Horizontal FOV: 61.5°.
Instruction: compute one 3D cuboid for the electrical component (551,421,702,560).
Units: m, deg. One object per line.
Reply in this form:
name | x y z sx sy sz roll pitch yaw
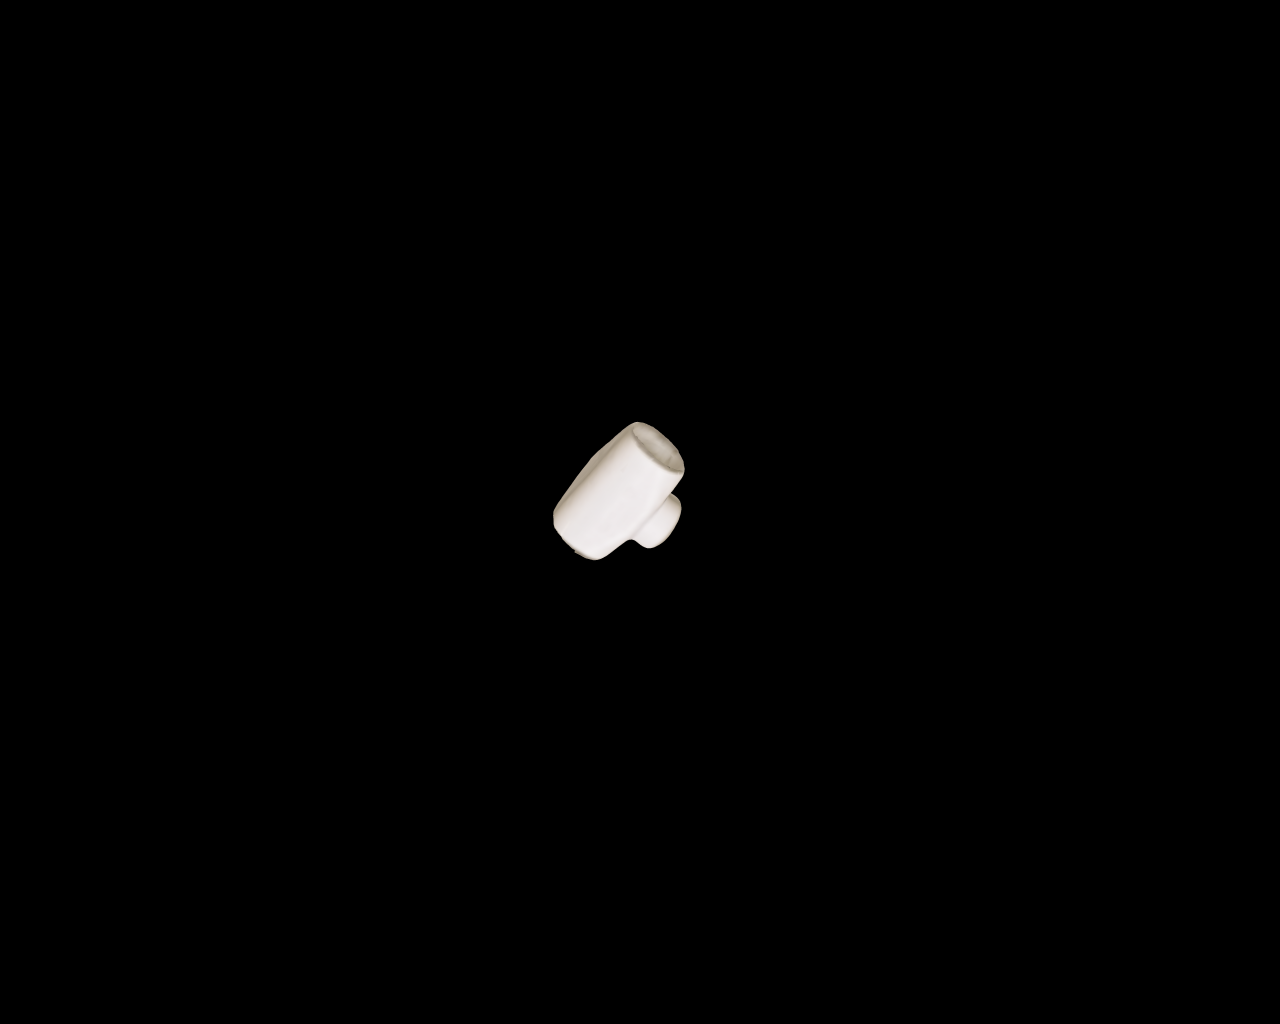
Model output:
electrical component | 0.001 -0.003 0.650 0.079 0.077 0.044 36 24 -18
